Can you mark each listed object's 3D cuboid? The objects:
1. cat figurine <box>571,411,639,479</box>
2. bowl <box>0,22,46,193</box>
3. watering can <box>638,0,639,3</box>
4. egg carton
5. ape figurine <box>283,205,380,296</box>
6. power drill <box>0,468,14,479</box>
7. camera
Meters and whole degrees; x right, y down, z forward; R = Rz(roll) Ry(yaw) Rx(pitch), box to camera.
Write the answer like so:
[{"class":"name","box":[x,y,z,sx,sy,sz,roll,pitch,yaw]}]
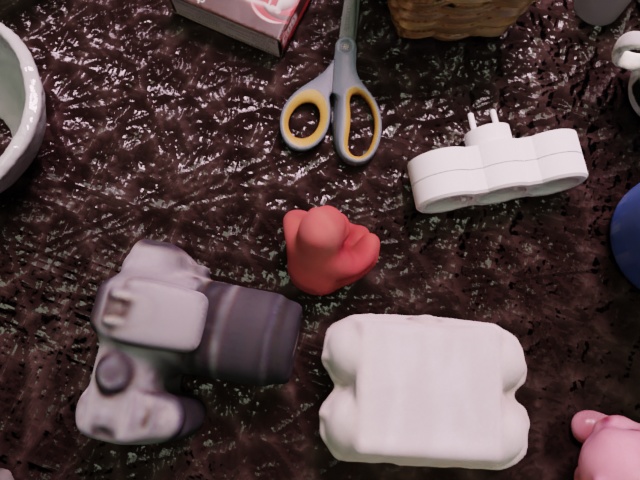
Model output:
[{"class":"cat figurine","box":[0.223,0.153,0.381,0.127,0.118,0.067,3,77,2]},{"class":"bowl","box":[-0.294,-0.093,0.464,0.167,0.075,0.167,0,77,1]},{"class":"watering can","box":[0.328,-0.262,0.433,0.101,0.194,0.173,-38,79,-7]},{"class":"egg carton","box":[0.075,0.108,0.417,0.150,0.069,0.107,2,77,1]},{"class":"ape figurine","box":[0.004,0.002,0.431,0.077,0.092,0.076,39,81,9]},{"class":"power drill","box":[-0.280,0.203,0.330,0.230,0.208,0.075,-43,80,-8]},{"class":"camera","box":[-0.087,0.079,0.410,0.136,0.101,0.143,10,78,3]}]
